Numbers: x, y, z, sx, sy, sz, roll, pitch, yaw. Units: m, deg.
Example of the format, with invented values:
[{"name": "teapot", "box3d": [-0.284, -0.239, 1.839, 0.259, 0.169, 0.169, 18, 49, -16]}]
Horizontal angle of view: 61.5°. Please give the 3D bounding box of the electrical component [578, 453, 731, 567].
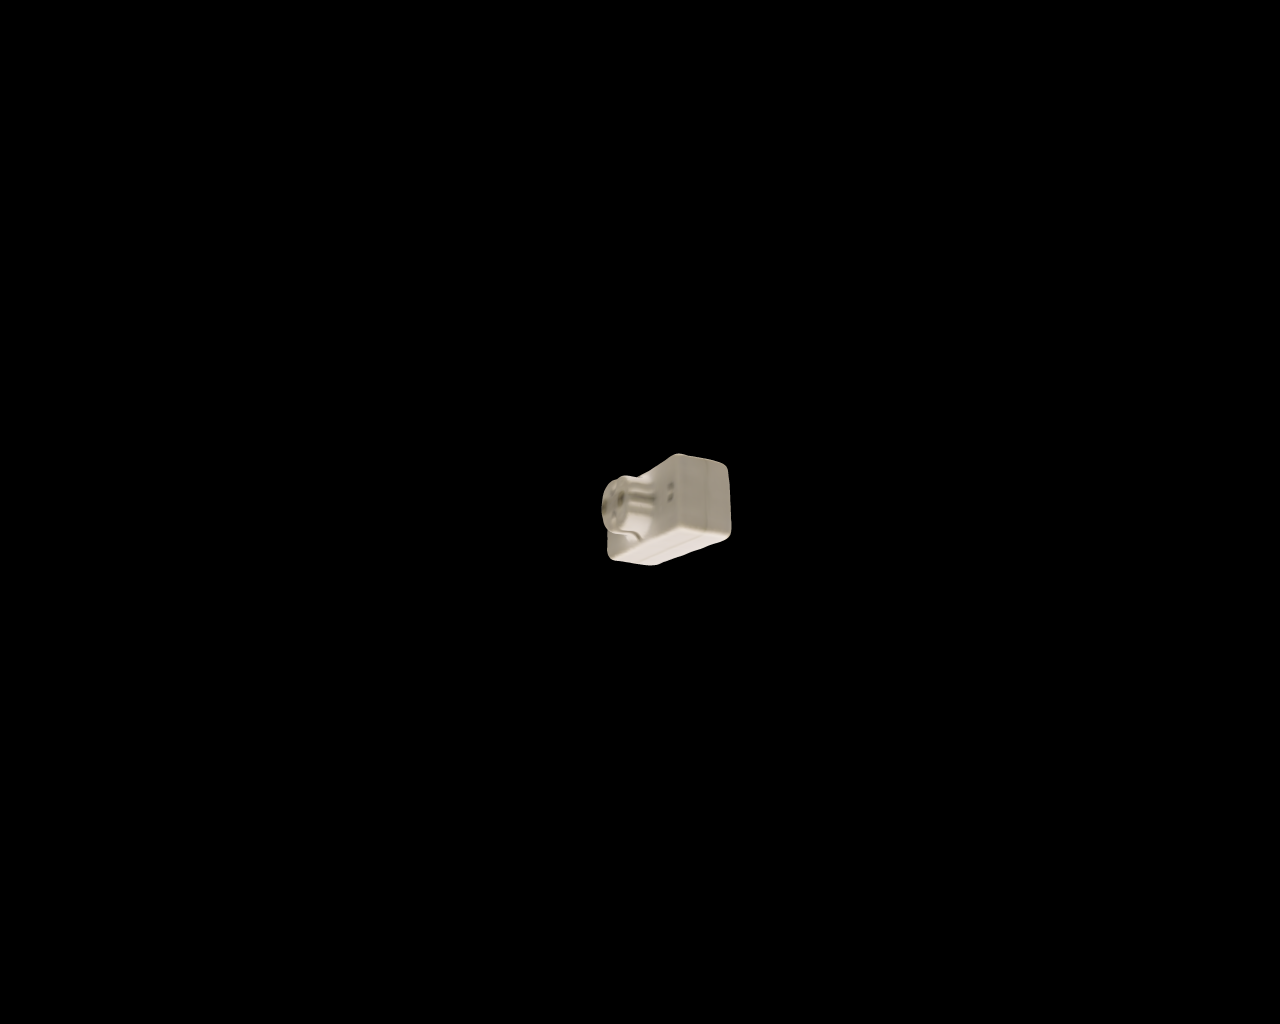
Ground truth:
[{"name": "electrical component", "box3d": [0.001, -0.003, 0.650, 0.076, 0.047, 0.083, 11, -21, -30]}]
